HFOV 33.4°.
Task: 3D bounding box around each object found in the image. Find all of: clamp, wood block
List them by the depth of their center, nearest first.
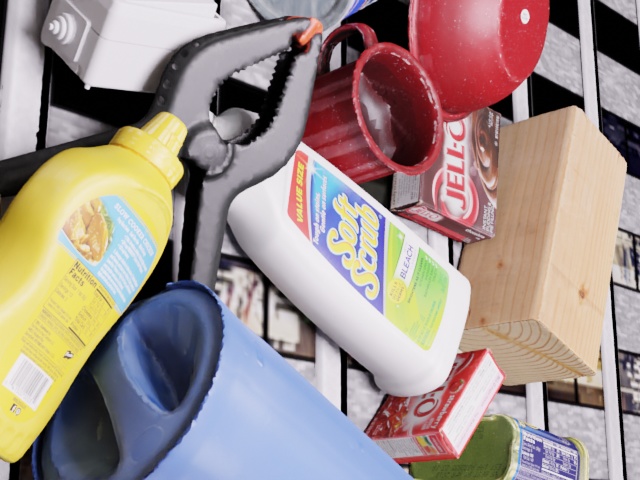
[{"bbox_3d":[-0.067,-0.043,0.621,0.210,0.036,0.164,-44,119,-11],"label":"clamp"},{"bbox_3d":[0.182,0.004,0.879,0.090,0.090,0.206,39,54,-33],"label":"wood block"}]

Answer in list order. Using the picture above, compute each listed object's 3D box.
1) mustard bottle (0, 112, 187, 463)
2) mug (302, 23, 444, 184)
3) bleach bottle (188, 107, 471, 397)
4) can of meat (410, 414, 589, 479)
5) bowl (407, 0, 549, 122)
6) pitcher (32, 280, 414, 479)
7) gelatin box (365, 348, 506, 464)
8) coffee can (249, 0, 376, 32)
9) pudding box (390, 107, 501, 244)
[{"bbox_3d":[-0.127,0.012,0.537,0.191,0.058,0.096,-56,150,-20],"label":"mustard bottle"},{"bbox_3d":[0.024,-0.093,0.750,0.093,0.082,0.117,-7,84,-46],"label":"mug"},{"bbox_3d":[-0.005,0.001,0.711,0.250,0.068,0.102,39,56,-29],"label":"bleach bottle"},{"bbox_3d":[0.127,0.163,0.772,0.083,0.102,0.057,26,63,-36],"label":"can of meat"},{"bbox_3d":[0.128,-0.166,0.796,0.161,0.055,0.162,-22,117,-53],"label":"bowl"},{"bbox_3d":[-0.030,0.147,0.593,0.242,0.145,0.149,43,74,-34],"label":"pitcher"},{"bbox_3d":[0.081,0.117,0.755,0.030,0.073,0.089,56,47,-18],"label":"gelatin box"},{"bbox_3d":[0.019,-0.217,0.763,0.140,0.103,0.103,-39,107,-44],"label":"coffee can"},{"bbox_3d":[0.101,-0.063,0.851,0.089,0.039,0.113,22,64,-39],"label":"pudding box"}]
